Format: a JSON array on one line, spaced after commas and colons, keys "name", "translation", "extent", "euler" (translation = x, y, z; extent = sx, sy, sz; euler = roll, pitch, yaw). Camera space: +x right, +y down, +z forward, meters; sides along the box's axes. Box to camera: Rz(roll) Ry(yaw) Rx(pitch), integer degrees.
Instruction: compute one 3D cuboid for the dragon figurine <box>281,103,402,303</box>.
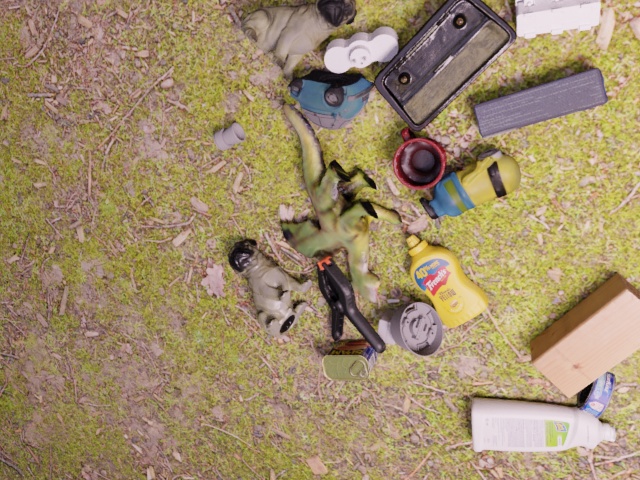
[{"name": "dragon figurine", "translation": [0.003, -0.052, 1.041], "extent": [0.411, 0.124, 0.239], "euler": [51, 123, 4]}]
